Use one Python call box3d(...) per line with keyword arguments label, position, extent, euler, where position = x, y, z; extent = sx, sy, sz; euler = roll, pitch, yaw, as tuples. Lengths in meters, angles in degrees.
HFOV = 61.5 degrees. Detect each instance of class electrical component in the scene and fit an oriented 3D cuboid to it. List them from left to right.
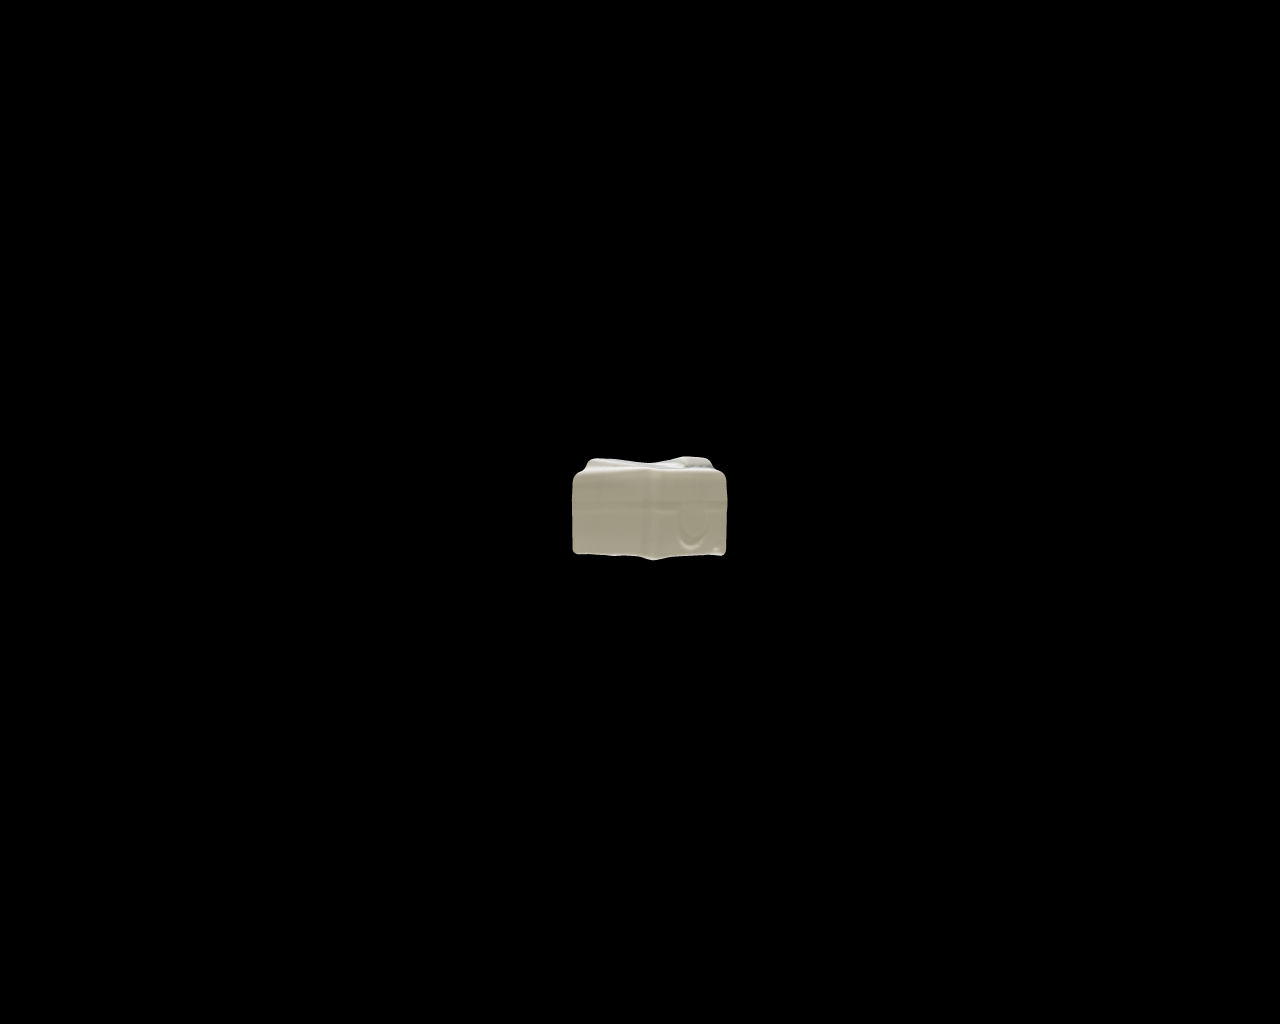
box3d(label="electrical component", position=(0.001, -0.003, 0.650), extent=(0.062, 0.061, 0.096), euler=(0, 0, -39))
